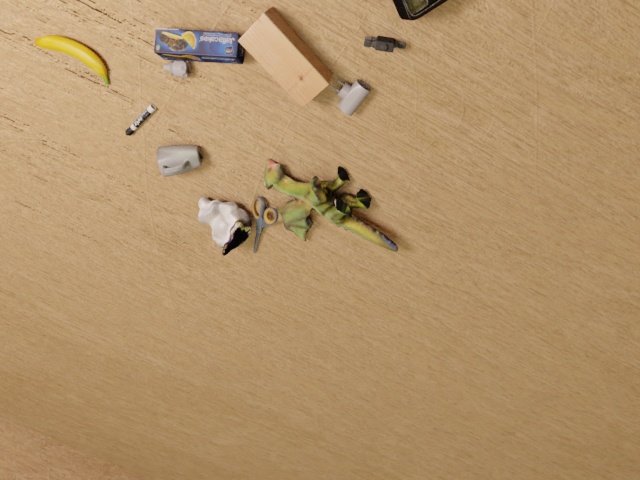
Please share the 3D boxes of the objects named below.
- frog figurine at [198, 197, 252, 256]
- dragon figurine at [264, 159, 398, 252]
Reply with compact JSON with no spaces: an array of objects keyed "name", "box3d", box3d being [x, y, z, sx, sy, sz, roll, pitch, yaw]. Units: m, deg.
[{"name":"frog figurine","box3d":[-0.275,-0.054,1.456,0.161,0.124,0.134,43,137,25]},{"name":"dragon figurine","box3d":[0.004,-0.071,1.403,0.240,0.125,0.406,-26,114,42]}]
